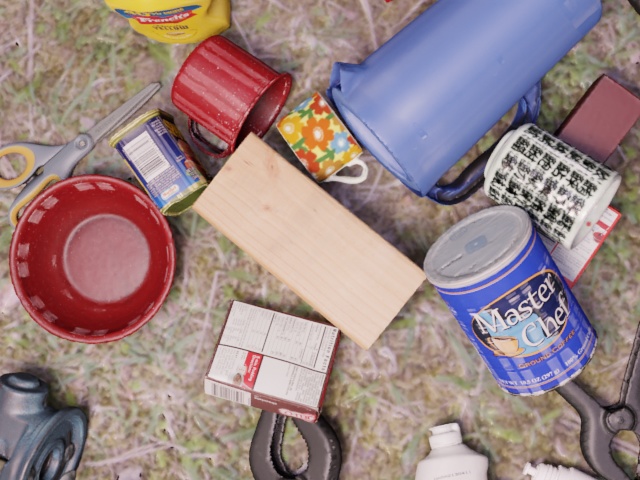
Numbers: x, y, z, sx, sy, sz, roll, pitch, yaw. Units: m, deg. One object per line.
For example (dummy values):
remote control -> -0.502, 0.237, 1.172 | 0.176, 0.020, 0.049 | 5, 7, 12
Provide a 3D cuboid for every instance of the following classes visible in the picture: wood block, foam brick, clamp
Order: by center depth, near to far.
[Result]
foam brick -> 0.257, -0.107, 0.993 | 0.051, 0.053, 0.078 | 37, 92, 4
wood block -> -0.007, 0.002, 0.996 | 0.206, 0.091, 0.090 | 39, 93, 4
clamp -> 0.283, 0.157, 0.996 | 0.120, 0.039, 0.171 | -26, 90, 9
clamp -> -0.008, 0.238, 1.003 | 0.165, 0.036, 0.210 | -8, 80, 23

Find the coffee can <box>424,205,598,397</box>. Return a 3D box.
coffee can -> 0.170, 0.054, 0.948 | 0.103, 0.103, 0.140 | -33, 114, 4

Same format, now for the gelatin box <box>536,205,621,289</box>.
gelatin box -> 0.228, -0.009, 1.006 | 0.073, 0.030, 0.089 | 34, 92, 6

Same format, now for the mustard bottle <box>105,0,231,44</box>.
mustard bottle -> -0.142, -0.223, 0.960 | 0.096, 0.191, 0.058 | 0, 89, 5

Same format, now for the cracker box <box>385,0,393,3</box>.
cracker box -> 0.135, -0.312, 0.952 | 0.214, 0.164, 0.072 | -28, 85, 4

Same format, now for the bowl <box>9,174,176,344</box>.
bowl -> -0.213, 0.018, 1.031 | 0.162, 0.055, 0.162 | 0, 89, 5

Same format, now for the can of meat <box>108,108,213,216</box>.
can of meat -> -0.145, -0.071, 1.004 | 0.057, 0.102, 0.084 | -35, 89, 3

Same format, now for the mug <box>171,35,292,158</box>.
mug -> -0.090, -0.131, 1.014 | 0.081, 0.093, 0.117 | 35, 128, 9

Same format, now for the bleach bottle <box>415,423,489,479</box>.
bleach bottle -> 0.150, 0.293, 0.981 | 0.102, 0.068, 0.251 | -10, 76, -9

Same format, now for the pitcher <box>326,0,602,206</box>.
pitcher -> 0.140, -0.156, 0.976 | 0.243, 0.149, 0.145 | -41, 71, 0

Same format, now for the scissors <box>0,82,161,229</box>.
scissors -> -0.253, -0.101, 1.056 | 0.096, 0.016, 0.202 | 37, 92, 4

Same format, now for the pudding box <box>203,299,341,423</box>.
pudding box -> -0.044, 0.113, 1.006 | 0.113, 0.039, 0.090 | 15, 59, 3

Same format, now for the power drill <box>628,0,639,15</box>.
power drill -> 0.324, -0.273, 0.989 | 0.184, 0.057, 0.188 | -42, 83, 7
